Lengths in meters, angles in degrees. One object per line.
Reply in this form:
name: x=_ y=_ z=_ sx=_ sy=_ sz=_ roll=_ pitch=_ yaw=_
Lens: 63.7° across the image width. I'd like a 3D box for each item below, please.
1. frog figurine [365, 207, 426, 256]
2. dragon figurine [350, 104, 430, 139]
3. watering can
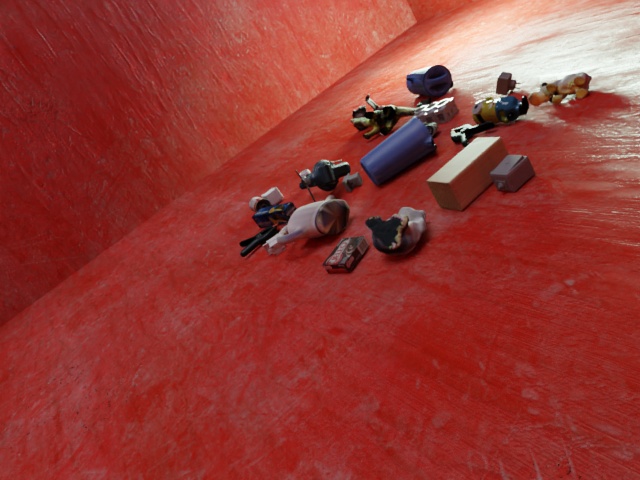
frog figurine: x=0.209 y=-0.022 z=1.306 sx=0.136 sy=0.124 sz=0.160 roll=-28 pitch=-15 yaw=34
dragon figurine: x=0.310 y=-0.542 z=2.220 sx=0.408 sy=0.120 sz=0.247 roll=-8 pitch=23 yaw=28
watering can: x=0.005 y=-0.084 z=1.667 sx=0.223 sy=0.103 sz=0.354 roll=-10 pitch=23 yaw=44
